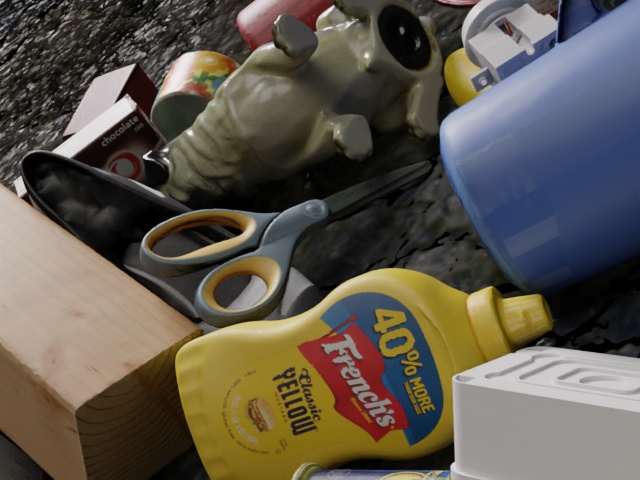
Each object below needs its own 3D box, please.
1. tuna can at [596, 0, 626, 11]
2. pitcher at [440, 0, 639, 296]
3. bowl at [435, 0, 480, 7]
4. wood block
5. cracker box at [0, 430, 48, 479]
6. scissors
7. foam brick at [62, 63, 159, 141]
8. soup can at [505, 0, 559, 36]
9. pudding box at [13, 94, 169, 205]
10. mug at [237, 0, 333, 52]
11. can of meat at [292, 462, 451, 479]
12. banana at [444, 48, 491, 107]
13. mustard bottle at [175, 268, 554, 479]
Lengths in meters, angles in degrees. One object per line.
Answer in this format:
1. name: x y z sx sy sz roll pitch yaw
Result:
1. tuna can: 0.190 -0.130 0.632 0.086 0.034 0.086 -11 30 6
2. pitcher: 0.181 -0.080 0.526 0.243 0.145 0.149 -29 39 17
3. bowl: 0.138 -0.251 0.807 0.162 0.055 0.162 -23 39 20
4. wood block: -0.170 0.055 0.643 0.206 0.091 0.090 31 46 31
5. cracker box: -0.252 0.180 0.671 0.164 0.072 0.214 -30 38 12
6. scissors: -0.004 0.001 0.633 0.201 0.016 0.096 -12 49 -18
7. foam brick: -0.174 -0.102 0.914 0.053 0.051 0.078 -10 45 34
8. soup can: 0.136 -0.185 0.700 0.069 0.102 0.068 -23 39 20
9. pudding box: -0.159 -0.040 0.805 0.113 0.090 0.039 -39 36 -2
10. mug: -0.008 -0.163 0.819 0.081 0.093 0.117 -36 6 11
11. can of meat: 0.026 0.153 0.480 0.084 0.057 0.102 -7 48 31
12. banana: 0.134 -0.093 0.660 0.069 0.037 0.198 -44 37 -7
13. mustard bottle: 0.025 0.068 0.543 0.192 0.058 0.096 -22 85 19
